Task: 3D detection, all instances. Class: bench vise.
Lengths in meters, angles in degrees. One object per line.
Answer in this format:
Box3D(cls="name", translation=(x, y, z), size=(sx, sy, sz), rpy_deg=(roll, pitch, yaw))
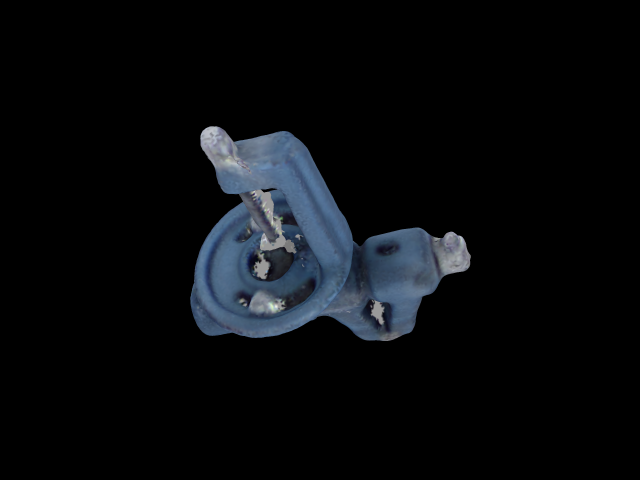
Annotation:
Box3D(cls="bench vise", translation=(0.000, -0.008, 0.406), size=(0.207, 0.220, 0.121), rpy_deg=(-18, 57, -12))
